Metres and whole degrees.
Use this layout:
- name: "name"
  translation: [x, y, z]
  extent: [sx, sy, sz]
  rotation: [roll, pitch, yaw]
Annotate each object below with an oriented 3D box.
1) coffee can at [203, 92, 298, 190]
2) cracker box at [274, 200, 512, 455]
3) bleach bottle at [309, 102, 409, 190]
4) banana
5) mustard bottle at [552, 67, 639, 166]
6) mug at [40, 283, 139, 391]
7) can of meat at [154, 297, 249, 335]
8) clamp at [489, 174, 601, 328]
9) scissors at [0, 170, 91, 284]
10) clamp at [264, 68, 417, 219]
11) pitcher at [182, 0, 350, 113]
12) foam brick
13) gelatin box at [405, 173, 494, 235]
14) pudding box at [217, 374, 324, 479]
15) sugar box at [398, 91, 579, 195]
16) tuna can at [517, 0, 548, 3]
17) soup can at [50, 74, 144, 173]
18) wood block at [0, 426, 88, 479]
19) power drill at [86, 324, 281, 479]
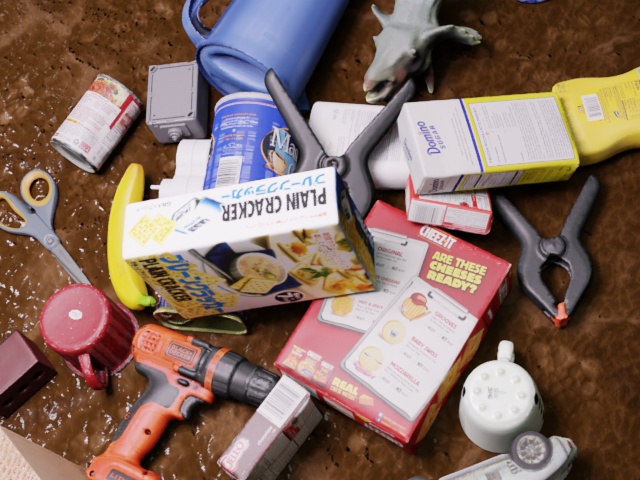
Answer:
- name: "coffee can"
  translation: [-0.078, -0.081, 1.205]
  extent: [0.103, 0.102, 0.140]
  rotation: [2, 68, 13]
- name: "cracker box"
  translation: [0.079, 0.089, 1.115]
  extent: [0.164, 0.072, 0.213]
  rotation: [27, 74, 21]
- name: "bleach bottle"
  translation: [0.111, -0.096, 1.194]
  extent: [0.251, 0.068, 0.102]
  rotation: [7, 73, 12]
- name: "banana"
  translation: [-0.216, 0.006, 1.225]
  extent: [0.070, 0.037, 0.198]
  rotation: [-32, 54, 28]
- name: "mustard bottle"
  translation: [0.356, -0.144, 1.162]
  extent: [0.192, 0.058, 0.096]
  rotation: [-12, 62, 7]
- name: "mug"
  translation: [-0.254, 0.108, 1.173]
  extent: [0.093, 0.081, 0.117]
  rotation: [-14, 65, 5]
- name: "can of meat"
  translation: [-0.125, 0.054, 1.182]
  extent: [0.102, 0.057, 0.084]
  rotation: [3, 66, 14]
- name: "clamp"
  translation: [0.255, 0.005, 1.131]
  extent: [0.120, 0.039, 0.171]
  rotation: [-17, 67, 11]
- name: "scissors"
  translation: [-0.313, -0.016, 1.276]
  extent: [0.202, 0.016, 0.096]
  rotation: [30, 76, 22]
- name: "clamp"
  translation: [0.025, -0.085, 1.153]
  extent: [0.164, 0.036, 0.210]
  rotation: [-2, 90, 5]
- name: "pitcher"
  translation: [-0.044, -0.283, 1.267]
  extent: [0.145, 0.149, 0.242]
  rotation: [19, 69, 26]
- name: "foam brick"
  translation: [-0.344, 0.150, 1.191]
  extent: [0.078, 0.053, 0.051]
  rotation: [-43, 65, -7]
- name: "gelatin box"
  translation: [0.137, -0.040, 1.135]
  extent: [0.089, 0.030, 0.073]
  rotation: [10, 28, -2]
- name: "pudding box"
  translation: [-0.048, 0.201, 1.084]
  extent: [0.039, 0.090, 0.113]
  rotation: [35, 77, 21]
- name: "sugar box"
  translation: [0.176, -0.102, 1.123]
  extent: [0.176, 0.048, 0.093]
  rotation: [-6, 64, -12]
- name: "tuna can"
  translation: [0.256, -0.327, 1.277]
  extent: [0.086, 0.033, 0.086]
  rotation: [-4, 66, 10]
- name: "soup can"
  translation: [-0.270, -0.140, 1.292]
  extent: [0.069, 0.068, 0.102]
  rotation: [28, 76, 21]
- name: "wood block"
  translation: [-0.277, 0.264, 1.041]
  extent: [0.090, 0.206, 0.091]
  rotation: [-44, 65, -9]
- name: "power drill"
  translation: [-0.146, 0.195, 1.127]
  extent: [0.185, 0.057, 0.187]
  rotation: [18, 69, 22]
